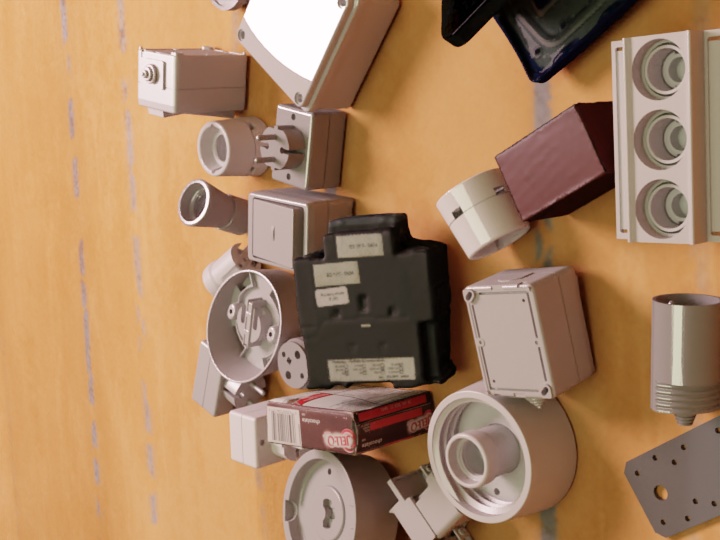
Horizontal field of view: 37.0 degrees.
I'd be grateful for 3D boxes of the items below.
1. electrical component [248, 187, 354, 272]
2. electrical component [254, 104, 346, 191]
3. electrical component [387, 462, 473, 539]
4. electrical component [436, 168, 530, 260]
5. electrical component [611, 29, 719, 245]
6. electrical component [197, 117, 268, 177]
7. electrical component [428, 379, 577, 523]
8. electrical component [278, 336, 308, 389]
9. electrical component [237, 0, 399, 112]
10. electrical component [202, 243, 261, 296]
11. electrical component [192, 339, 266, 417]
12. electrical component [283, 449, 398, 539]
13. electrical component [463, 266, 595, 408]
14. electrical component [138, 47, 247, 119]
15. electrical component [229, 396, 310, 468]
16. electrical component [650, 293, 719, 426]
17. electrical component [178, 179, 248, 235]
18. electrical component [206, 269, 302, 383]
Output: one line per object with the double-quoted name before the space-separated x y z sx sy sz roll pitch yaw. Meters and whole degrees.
"electrical component" -0.059 -0.035 0.927 0.096 0.061 0.061 14 108 44
"electrical component" -0.057 -0.103 0.901 0.047 0.077 0.065 22 113 42
"electrical component" 0.065 0.188 0.852 0.081 0.042 0.063 54 129 24
"electrical component" 0.090 -0.039 0.775 0.055 0.055 0.047 -39 73 43
"electrical component" 0.196 -0.080 0.648 0.079 0.063 0.121 4 100 46
"electrical component" -0.115 -0.112 0.982 0.055 0.047 0.055 11 105 45
"electrical component" 0.098 0.134 0.794 0.108 0.060 0.108 11 105 45
"electrical component" -0.037 0.077 0.929 0.045 0.055 0.045 11 105 45
"electrical component" -0.037 -0.203 0.875 0.108 0.056 0.108 50 129 28
"electrical component" -0.120 0.001 1.015 0.046 0.040 0.040 -40 68 37
"electrical component" -0.116 0.108 1.024 0.077 0.047 0.065 31 119 39
"electrical component" -0.012 0.207 0.917 0.108 0.060 0.108 -12 75 52
"electrical component" 0.123 0.048 0.756 0.062 0.061 0.096 -4 103 47
"electrical component" -0.158 -0.170 0.980 0.062 0.096 0.061 19 112 43
"electrical component" -0.068 0.149 0.968 0.077 0.066 0.047 8 103 46
"electrical component" 0.206 0.058 0.678 0.043 0.043 0.081 8 103 46
"electrical component" -0.129 -0.055 0.994 0.044 0.065 0.044 -12 71 39
"electrical component" -0.091 0.048 0.974 0.099 0.064 0.099 11 105 45
